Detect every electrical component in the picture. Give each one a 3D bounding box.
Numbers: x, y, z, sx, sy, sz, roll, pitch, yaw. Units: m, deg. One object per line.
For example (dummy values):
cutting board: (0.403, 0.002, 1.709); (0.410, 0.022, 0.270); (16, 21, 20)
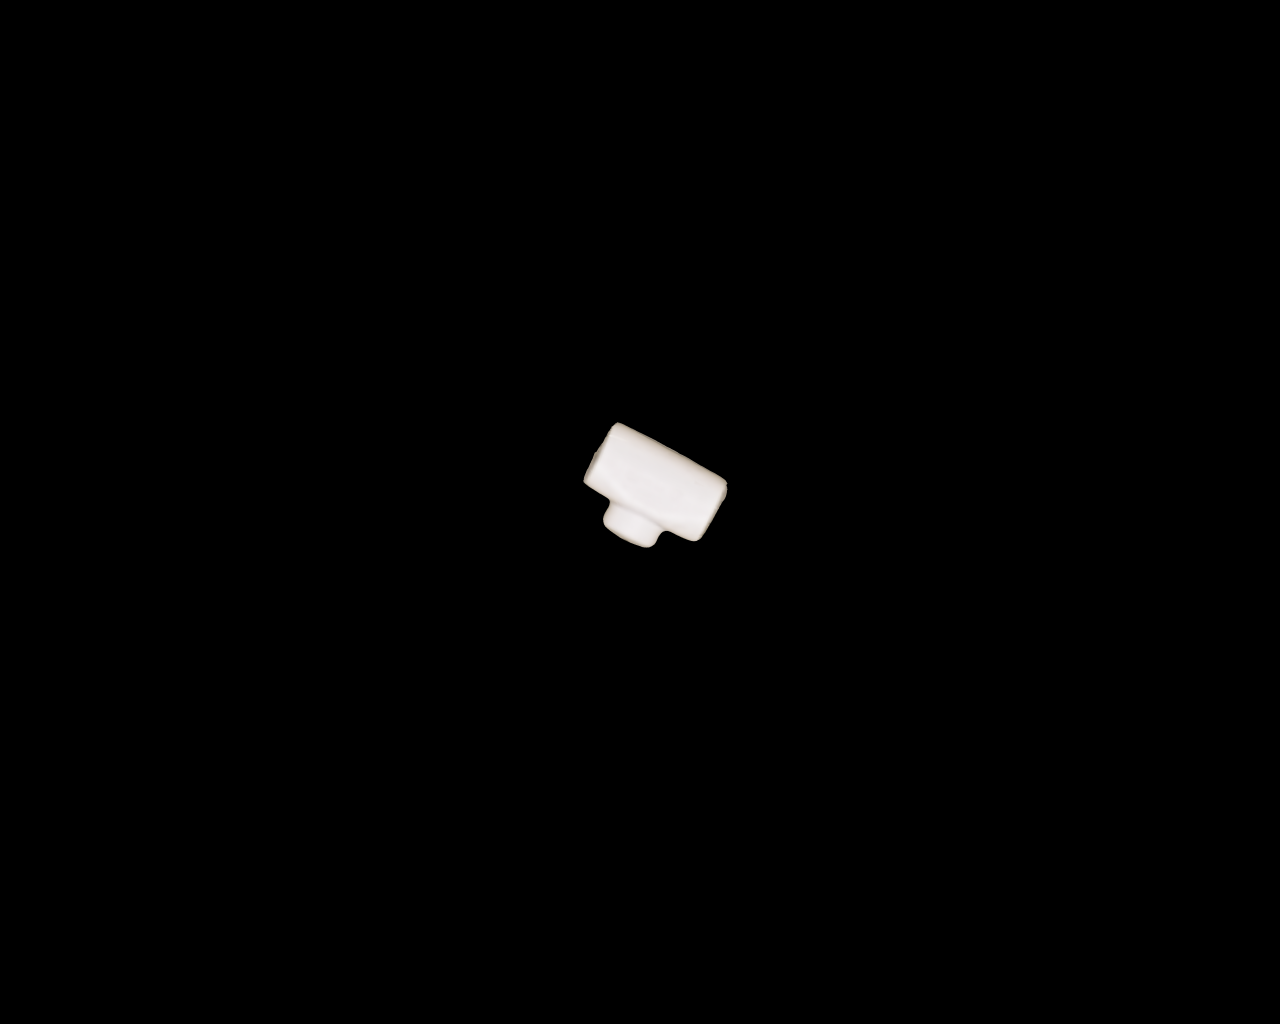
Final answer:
electrical component: (0.001, -0.003, 0.650); (0.077, 0.079, 0.044); (28, 7, -4)
